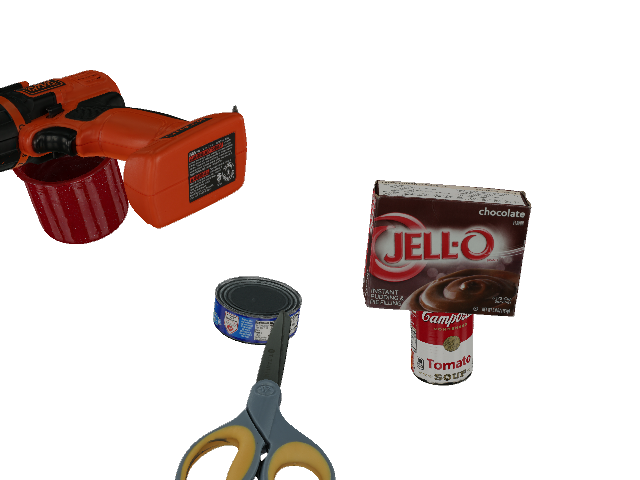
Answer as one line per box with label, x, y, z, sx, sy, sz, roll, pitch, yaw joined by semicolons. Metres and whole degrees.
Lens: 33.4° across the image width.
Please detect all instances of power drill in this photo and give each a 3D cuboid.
power drill;-0.159;-0.063;0.716;0.188;0.057;0.184;18;32;29

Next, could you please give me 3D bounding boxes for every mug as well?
mug;-0.219;-0.060;0.957;0.093;0.117;0.081;-8;-44;-1

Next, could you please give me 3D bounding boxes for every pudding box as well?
pudding box;0.091;0.006;0.780;0.113;0.090;0.039;3;26;-2

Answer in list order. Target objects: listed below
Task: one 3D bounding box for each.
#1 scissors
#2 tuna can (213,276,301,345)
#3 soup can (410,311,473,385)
scissors;-0.018;0.103;0.637;0.096;0.016;0.201;14;31;16
tuna can;-0.063;0.069;1.052;0.086;0.034;0.086;7;23;-3
soup can;0.129;0.094;1.134;0.068;0.102;0.068;-2;24;1
